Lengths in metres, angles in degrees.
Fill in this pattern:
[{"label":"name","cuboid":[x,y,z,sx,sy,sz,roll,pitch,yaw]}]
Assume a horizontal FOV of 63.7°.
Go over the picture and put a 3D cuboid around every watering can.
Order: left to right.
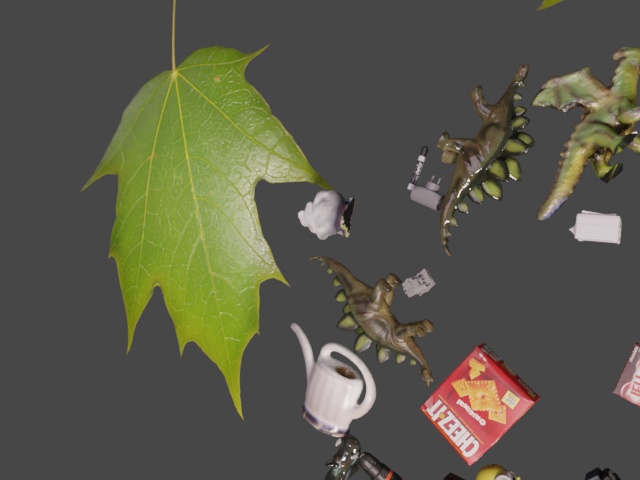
[{"label":"watering can","cuboid":[0.010,0.375,1.381,0.350,0.103,0.223,23,97,46]}]

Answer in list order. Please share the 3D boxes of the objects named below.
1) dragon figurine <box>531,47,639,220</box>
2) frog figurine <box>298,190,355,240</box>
[{"label":"dragon figurine","cuboid":[0.564,-0.254,1.108,0.407,0.121,0.247,-41,57,12]},{"label":"frog figurine","cuboid":[0.004,-0.072,1.437,0.159,0.124,0.136,7,107,22]}]
